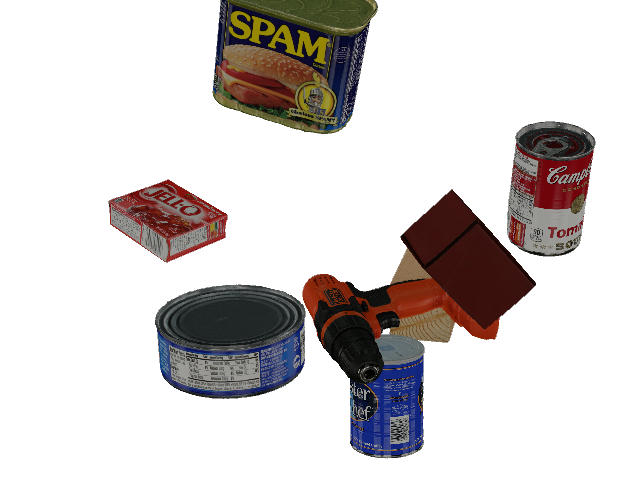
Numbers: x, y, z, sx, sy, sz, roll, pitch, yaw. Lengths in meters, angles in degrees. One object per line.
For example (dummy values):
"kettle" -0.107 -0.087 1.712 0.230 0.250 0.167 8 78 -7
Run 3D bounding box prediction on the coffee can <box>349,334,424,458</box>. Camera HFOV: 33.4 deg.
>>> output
"coffee can" 0.090 0.211 1.456 0.103 0.140 0.103 -1 14 0

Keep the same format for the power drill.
"power drill" 0.087 0.081 1.117 0.187 0.057 0.184 -7 28 -14

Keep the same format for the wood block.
"wood block" 0.168 0.068 1.629 0.091 0.090 0.206 4 22 14

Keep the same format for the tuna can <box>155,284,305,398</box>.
"tuna can" -0.051 0.057 0.613 0.086 0.034 0.086 -1 20 0

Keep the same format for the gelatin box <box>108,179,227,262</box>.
"gelatin box" -0.144 -0.021 1.002 0.089 0.030 0.073 31 38 34

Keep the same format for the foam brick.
"foam brick" 0.105 0.014 0.759 0.078 0.051 0.053 44 8 -31

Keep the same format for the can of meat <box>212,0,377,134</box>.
"can of meat" -0.021 -0.126 0.708 0.102 0.084 0.057 19 39 11

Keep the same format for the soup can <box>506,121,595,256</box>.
"soup can" 0.203 -0.045 0.950 0.068 0.102 0.068 0 32 0
